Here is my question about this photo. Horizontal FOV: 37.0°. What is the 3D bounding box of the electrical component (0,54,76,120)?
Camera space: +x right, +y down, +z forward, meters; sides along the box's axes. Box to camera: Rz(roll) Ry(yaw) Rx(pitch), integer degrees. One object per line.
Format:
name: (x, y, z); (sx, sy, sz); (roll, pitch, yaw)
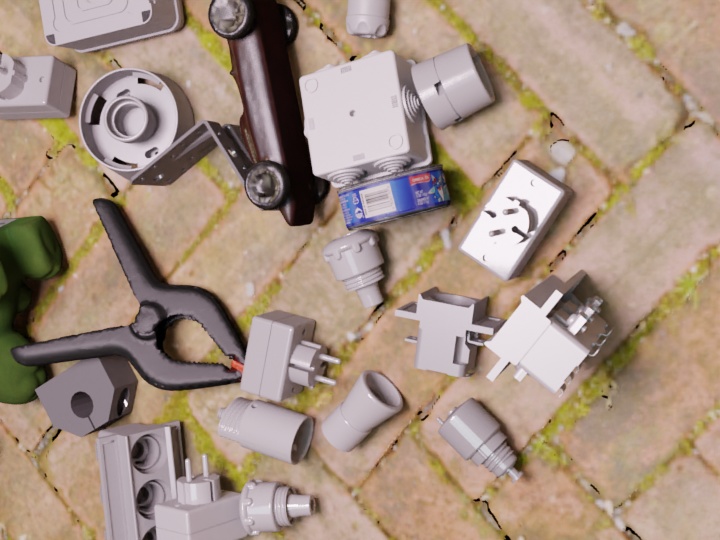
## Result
electrical component: (-0.313, -0.169, 0.965); (0.083, 0.076, 0.047); (2, 79, 21)

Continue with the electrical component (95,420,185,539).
electrical component: (-0.198, 0.201, 0.962); (0.063, 0.079, 0.121); (-1, 95, 51)

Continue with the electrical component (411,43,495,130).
electrical component: (0.073, -0.143, 0.833); (0.047, 0.055, 0.055); (-24, 86, 18)

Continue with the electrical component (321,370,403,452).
electrical component: (-0.001, 0.120, 0.894); (0.044, 0.044, 0.065); (47, 114, 11)

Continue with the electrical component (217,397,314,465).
electrical component: (-0.086, 0.135, 0.926); (0.081, 0.043, 0.043); (15, 100, 20)

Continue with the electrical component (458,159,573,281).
electrical component: (0.114, -0.037, 0.815); (0.047, 0.076, 0.083); (35, 106, 15)

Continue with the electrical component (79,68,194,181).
electrical component: (-0.196, -0.128, 0.947); (0.099, 0.064, 0.099); (0, 89, 9)

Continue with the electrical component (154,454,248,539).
electrical component: (-0.139, 0.200, 0.936); (0.047, 0.066, 0.076); (-1, 94, 43)

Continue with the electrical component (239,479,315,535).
electrical component: (-0.070, 0.204, 0.927); (0.062, 0.048, 0.048); (-6, 93, 15)

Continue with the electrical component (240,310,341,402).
electrical component: (-0.052, 0.076, 0.906); (0.077, 0.047, 0.065); (14, 100, 20)

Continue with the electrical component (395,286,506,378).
electrical component: (0.071, 0.050, 0.859); (0.081, 0.042, 0.063); (10, 102, 21)

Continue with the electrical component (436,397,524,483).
electrical component: (0.098, 0.137, 0.856); (0.078, 0.040, 0.040); (45, 109, 11)

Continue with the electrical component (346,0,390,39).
electrical component: (0.008, -0.218, 0.862); (0.035, 0.035, 0.061); (6, 95, 21)

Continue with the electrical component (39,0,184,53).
electrical component: (-0.216, -0.238, 0.935); (0.113, 0.057, 0.078); (-8, 92, 22)

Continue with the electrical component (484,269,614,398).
electrical component: (0.142, 0.046, 0.787); (0.063, 0.121, 0.078); (40, 107, 11)

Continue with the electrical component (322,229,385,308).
electrical component: (0.000, 0.000, 0.881); (0.048, 0.048, 0.062); (-20, 96, 22)

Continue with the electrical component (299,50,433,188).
electrical component: (0.003, -0.120, 0.857); (0.100, 0.048, 0.099); (-12, 80, 22)
